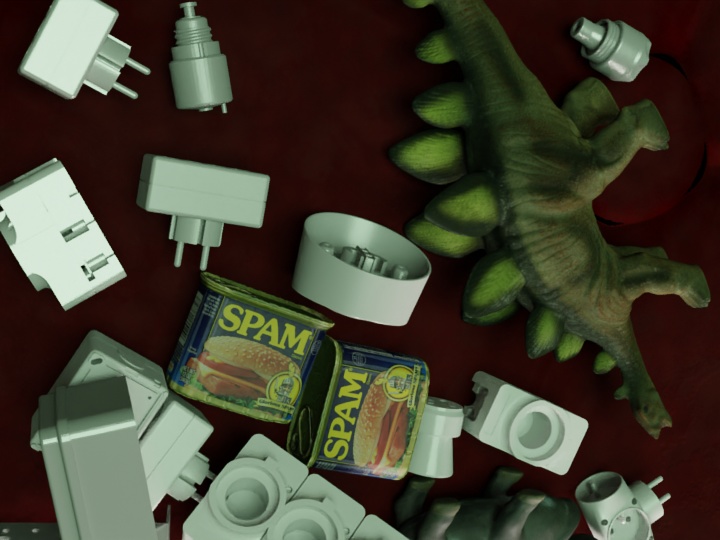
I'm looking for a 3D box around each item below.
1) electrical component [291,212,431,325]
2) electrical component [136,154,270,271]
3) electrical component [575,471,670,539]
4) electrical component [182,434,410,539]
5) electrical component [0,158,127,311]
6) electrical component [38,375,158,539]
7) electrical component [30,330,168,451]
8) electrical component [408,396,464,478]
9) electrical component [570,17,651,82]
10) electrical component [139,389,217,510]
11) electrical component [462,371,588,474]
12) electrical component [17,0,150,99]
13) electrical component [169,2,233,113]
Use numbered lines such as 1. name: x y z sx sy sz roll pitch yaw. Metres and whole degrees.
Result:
1. electrical component: 0.000 0.000 0.788 0.099 0.099 0.064 15 99 -21
2. electrical component: -0.115 -0.038 0.765 0.083 0.047 0.075 8 95 -21
3. electrical component: 0.235 0.208 0.930 0.079 0.044 0.077 -31 107 -14
4. electrical component: -0.042 0.199 0.769 0.150 0.061 0.089 34 61 9
5. electrical component: -0.208 -0.023 0.732 0.056 0.050 0.089 -31 107 -13
6. electrical component: -0.168 0.134 0.694 0.057 0.078 0.113 -11 107 -14
7. electrical component: -0.187 0.099 0.756 0.062 0.061 0.096 33 94 -21
8. electrical component: 0.057 0.132 0.854 0.045 0.045 0.055 9 95 -21
9. electrical component: 0.197 -0.180 0.859 0.062 0.043 0.043 25 89 -21
10. electrical component: -0.136 0.143 0.785 0.076 0.047 0.083 39 84 -21
11. electrical component: 0.133 0.125 0.874 0.089 0.056 0.050 25 89 -21
12. electrical component: -0.180 -0.143 0.725 0.077 0.047 0.065 28 88 -21
13. electrical component: -0.114 -0.147 0.752 0.040 0.040 0.078 -12 102 -18
